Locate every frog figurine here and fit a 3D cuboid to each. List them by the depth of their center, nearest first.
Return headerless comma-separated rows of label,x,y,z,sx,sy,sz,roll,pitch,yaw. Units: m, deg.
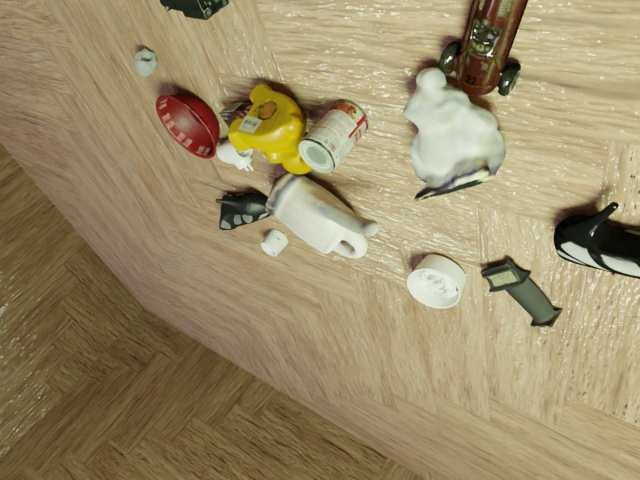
frog figurine,0.168,-0.145,0.681,0.123,0.160,0.136,-11,-6,-20

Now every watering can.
watering can,0.003,-0.049,0.972,0.224,0.105,0.344,37,-11,1
